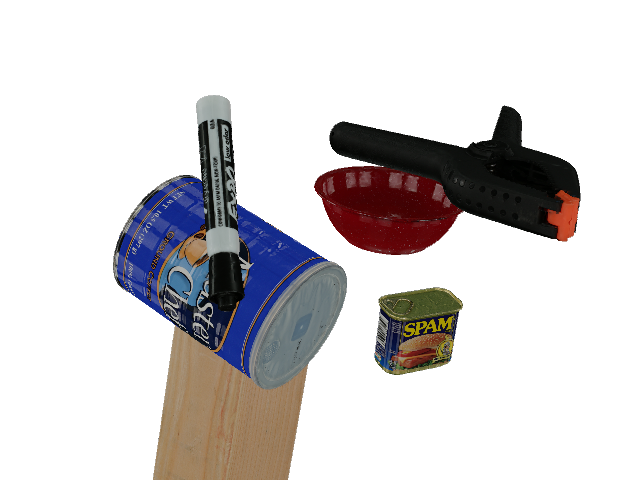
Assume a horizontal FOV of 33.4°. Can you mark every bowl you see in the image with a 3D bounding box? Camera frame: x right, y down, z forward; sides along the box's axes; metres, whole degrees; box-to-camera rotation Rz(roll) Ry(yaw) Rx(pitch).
[{"bbox_3d":[0.072,-0.027,1.119,0.162,0.055,0.162,5,22,-2],"label":"bowl"}]

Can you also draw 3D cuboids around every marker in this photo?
[{"bbox_3d":[-0.053,-0.020,0.564,0.020,0.121,0.020,-5,-23,-3],"label":"marker"}]

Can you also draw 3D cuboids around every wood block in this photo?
[{"bbox_3d":[-0.083,0.170,0.953,0.090,0.206,0.090,20,17,36],"label":"wood block"}]

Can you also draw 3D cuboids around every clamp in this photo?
[{"bbox_3d":[0.108,-0.052,0.761,0.164,0.036,0.210,-6,26,-15],"label":"clamp"}]

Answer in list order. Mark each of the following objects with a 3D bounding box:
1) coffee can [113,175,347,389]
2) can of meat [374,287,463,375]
[{"bbox_3d":[-0.066,0.029,0.782,0.140,0.103,0.102,32,14,24],"label":"coffee can"},{"bbox_3d":[0.118,0.112,1.310,0.102,0.084,0.057,-7,29,-24],"label":"can of meat"}]
